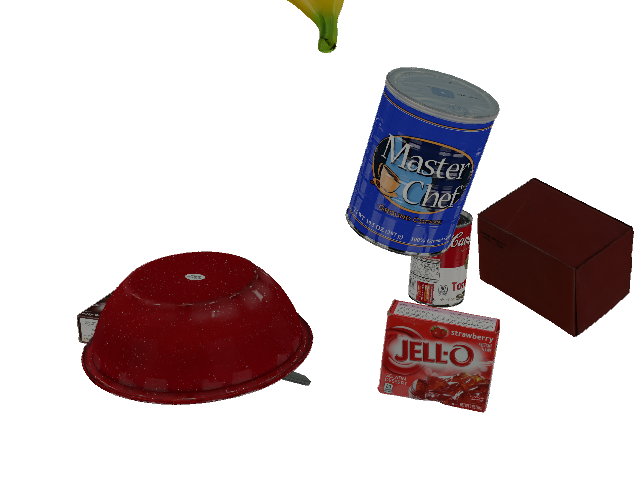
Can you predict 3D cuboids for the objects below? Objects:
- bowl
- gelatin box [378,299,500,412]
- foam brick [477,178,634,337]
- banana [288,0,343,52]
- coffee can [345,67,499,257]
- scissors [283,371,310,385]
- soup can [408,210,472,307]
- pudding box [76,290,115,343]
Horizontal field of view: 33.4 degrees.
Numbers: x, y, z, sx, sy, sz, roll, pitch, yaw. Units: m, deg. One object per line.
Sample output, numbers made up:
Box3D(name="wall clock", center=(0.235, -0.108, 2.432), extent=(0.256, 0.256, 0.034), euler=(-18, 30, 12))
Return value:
Box3D(name="bowl", center=(-0.086, 0.050, 0.738), extent=(0.162, 0.055, 0.162), euler=(-2, 22, 1))
Box3D(name="gelatin box", center=(0.094, 0.093, 0.853), extent=(0.089, 0.073, 0.030), euler=(10, 23, 11))
Box3D(name="foam brick", center=(0.137, 0.008, 0.628), extent=(0.051, 0.053, 0.078), euler=(-30, 43, -25))
Box3D(name="banana", center=(-0.057, -0.169, 0.664), extent=(0.198, 0.069, 0.037), euler=(21, -33, 32))
Box3D(name="coffee can", center=(0.090, -0.071, 0.960), extent=(0.102, 0.140, 0.103), euler=(13, 28, -7))
Box3D(name="scissors", center=(-0.103, 0.090, 1.000), extent=(0.202, 0.016, 0.096), euler=(10, 29, 3))
Box3D(name="soup can", center=(0.137, 0.019, 1.236), extent=(0.068, 0.102, 0.068), euler=(2, 21, -1))
Box3D(name="pudding box", center=(-0.209, 0.093, 1.228), extent=(0.114, 0.039, 0.090), euler=(3, 16, 17))
